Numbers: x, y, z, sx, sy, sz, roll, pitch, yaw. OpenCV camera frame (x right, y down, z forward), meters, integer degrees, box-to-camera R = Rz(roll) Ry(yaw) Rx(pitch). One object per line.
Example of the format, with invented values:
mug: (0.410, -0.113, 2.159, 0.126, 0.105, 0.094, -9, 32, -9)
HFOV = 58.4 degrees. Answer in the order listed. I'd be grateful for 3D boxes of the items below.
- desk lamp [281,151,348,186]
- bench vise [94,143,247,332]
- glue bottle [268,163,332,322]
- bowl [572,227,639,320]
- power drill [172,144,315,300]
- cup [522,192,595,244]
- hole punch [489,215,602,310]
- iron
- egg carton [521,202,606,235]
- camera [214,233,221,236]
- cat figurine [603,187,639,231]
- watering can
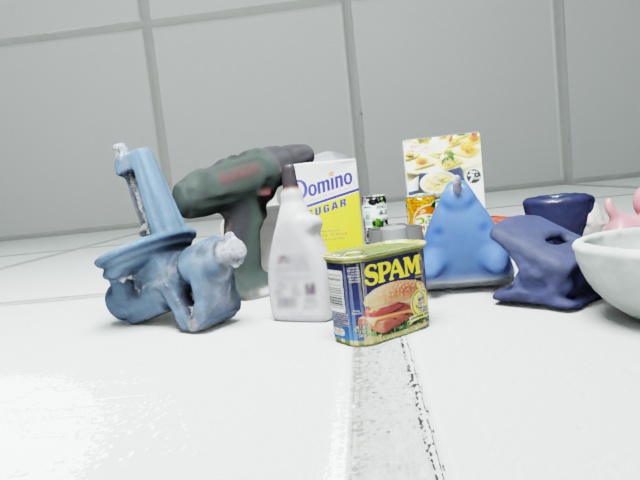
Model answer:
desk lamp: (-0.036, -0.075, 1.177, 0.204, 0.213, 0.117, -9, 7, -29)
bench vise: (-0.172, -0.010, 0.670, 0.207, 0.220, 0.122, -4, 6, 14)
glue bottle: (-0.025, 0.002, 0.631, 0.078, 0.173, 0.037, -2, 7, 29)
bowl: (0.308, 0.032, 0.493, 0.167, 0.075, 0.167, -6, 6, 1)
power drill: (-0.092, -0.028, 0.814, 0.230, 0.208, 0.075, -11, 8, -40)
cup: (0.355, -0.020, 0.834, 0.118, 0.095, 0.091, -9, 7, -23)
hole punch: (0.245, 0.018, 0.603, 0.109, 0.091, 0.100, -11, 8, -40)
iron: (0.186, -0.018, 0.763, 0.118, 0.141, 0.259, -5, 6, 12)
egg carton: (0.417, -0.030, 0.991, 0.107, 0.069, 0.150, -6, 6, -4)
camera: (-0.130, 0.004, 1.066, 0.143, 0.101, 0.136, -7, 6, -11)
cat figurine: (0.458, -0.039, 0.810, 0.128, 0.118, 0.067, -7, 6, -8)
watering can: (-0.077, -0.034, 0.926, 0.173, 0.194, 0.101, -7, 6, -9)
